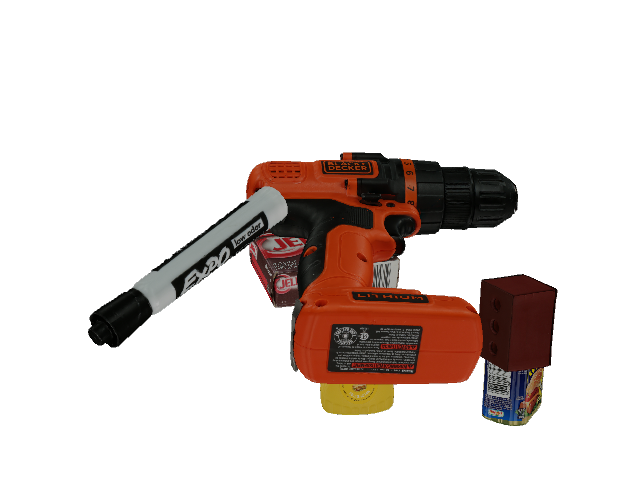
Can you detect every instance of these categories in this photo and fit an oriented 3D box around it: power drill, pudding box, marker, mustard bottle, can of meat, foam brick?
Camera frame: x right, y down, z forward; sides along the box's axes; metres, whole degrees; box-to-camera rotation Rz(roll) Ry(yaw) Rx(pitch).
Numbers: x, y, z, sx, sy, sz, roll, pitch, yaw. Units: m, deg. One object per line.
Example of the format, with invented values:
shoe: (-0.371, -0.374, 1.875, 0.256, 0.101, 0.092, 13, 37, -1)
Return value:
power drill: (0.047, 0.009, 0.664, 0.184, 0.057, 0.187, -1, 33, -4)
pudding box: (0.002, 0.018, 0.930, 0.113, 0.039, 0.090, -4, 26, -16)
marker: (-0.061, 0.011, 0.501, 0.020, 0.020, 0.120, 0, 31, 48)
mustard bottle: (0.048, 0.129, 1.383, 0.096, 0.192, 0.058, -2, 18, -3)
can of meat: (0.217, 0.152, 1.195, 0.058, 0.084, 0.102, 7, 12, 25)
foam brick: (0.183, 0.077, 0.998, 0.051, 0.078, 0.053, -7, 18, -27)
